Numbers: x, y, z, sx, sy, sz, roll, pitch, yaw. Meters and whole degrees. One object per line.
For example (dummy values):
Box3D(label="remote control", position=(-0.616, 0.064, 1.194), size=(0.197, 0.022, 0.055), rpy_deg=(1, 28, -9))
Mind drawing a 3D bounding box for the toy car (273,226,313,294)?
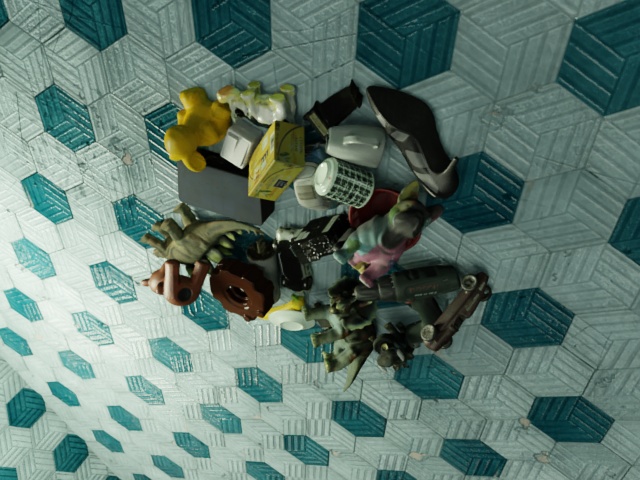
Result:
Box3D(label="toy car", position=(-0.064, 0.054, 1.339), size=(0.074, 0.056, 0.201), rpy_deg=(6, 129, 20))

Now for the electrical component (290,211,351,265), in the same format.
Box3D(label="electrical component", position=(-0.003, -0.004, 1.219), size=(0.134, 0.115, 0.058), rpy_deg=(-15, 113, 37))

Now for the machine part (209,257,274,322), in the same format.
Box3D(label="machine part", position=(-0.198, 0.126, 1.352), size=(0.180, 0.056, 0.179), rpy_deg=(17, 134, 18))

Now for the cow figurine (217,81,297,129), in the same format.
Box3D(label="cow figurine", position=(-0.130, -0.272, 1.112), size=(0.168, 0.068, 0.098), rpy_deg=(11, 135, 21))

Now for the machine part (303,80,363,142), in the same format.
Box3D(label="machine part", position=(0.030, -0.253, 1.060), size=(0.084, 0.039, 0.139), rpy_deg=(52, 134, -5))

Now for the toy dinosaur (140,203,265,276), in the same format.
Box3D(label="toy dinosaur", position=(-0.322, 0.001, 1.403), size=(0.198, 0.105, 0.472), rpy_deg=(45, 144, -21))

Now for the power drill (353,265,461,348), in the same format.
Box3D(label="power drill", position=(0.207, 0.148, 1.216), size=(0.232, 0.086, 0.207), rpy_deg=(-18, 121, 7))

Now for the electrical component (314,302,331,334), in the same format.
Box3D(label="electrical component", position=(0.015, 0.214, 1.428), size=(0.078, 0.045, 0.102), rpy_deg=(-2, 124, 31))

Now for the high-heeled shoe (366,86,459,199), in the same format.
Box3D(label="high-heeled shoe", position=(0.175, -0.184, 1.034), size=(0.249, 0.086, 0.145), rpy_deg=(46, 163, 10))

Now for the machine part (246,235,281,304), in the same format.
Box3D(label="machine part", position=(-0.144, 0.088, 1.385), size=(0.079, 0.079, 0.242), rpy_deg=(15, 135, 17))

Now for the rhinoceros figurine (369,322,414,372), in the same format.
Box3D(label="rhinoceros figurine", position=(0.175, 0.259, 1.282), size=(0.073, 0.190, 0.112), rpy_deg=(-38, 75, 18))

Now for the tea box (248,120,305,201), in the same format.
Box3D(label="tea box", position=(-0.093, -0.161, 1.119), size=(0.068, 0.098, 0.169), rpy_deg=(9, 158, -22))

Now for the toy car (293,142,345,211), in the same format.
Box3D(label="toy car", position=(-0.007, -0.120, 1.138), size=(0.109, 0.103, 0.161), rpy_deg=(0, 128, 27))

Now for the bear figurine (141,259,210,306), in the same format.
Box3D(label="bear figurine", position=(-0.381, 0.095, 1.399), size=(0.196, 0.120, 0.131), rpy_deg=(24, 105, 54))

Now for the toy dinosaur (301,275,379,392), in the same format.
Box3D(label="toy dinosaur", position=(0.079, 0.238, 1.362), size=(0.192, 0.131, 0.404), rpy_deg=(-21, 134, 3))

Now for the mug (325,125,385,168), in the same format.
Box3D(label="mug", position=(0.066, -0.182, 1.026), size=(0.107, 0.109, 0.080), rpy_deg=(5, 99, -6))

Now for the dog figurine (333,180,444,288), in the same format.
Box3D(label="dog figurine", position=(0.137, -0.018, 1.073), size=(0.219, 0.191, 0.108), rpy_deg=(-44, 96, 9))

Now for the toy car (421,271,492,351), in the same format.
Box3D(label="toy car", position=(0.298, 0.156, 1.152), size=(0.089, 0.202, 0.053), rpy_deg=(35, -173, -43))

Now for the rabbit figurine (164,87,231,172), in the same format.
Box3D(label="rabbit figurine", position=(-0.280, -0.228, 1.152), size=(0.122, 0.173, 0.162), rpy_deg=(29, 129, -1))

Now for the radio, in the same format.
Box3D(label="radio", position=(-0.223, -0.128, 1.269), size=(0.230, 0.073, 0.131), rpy_deg=(16, 130, 14))
